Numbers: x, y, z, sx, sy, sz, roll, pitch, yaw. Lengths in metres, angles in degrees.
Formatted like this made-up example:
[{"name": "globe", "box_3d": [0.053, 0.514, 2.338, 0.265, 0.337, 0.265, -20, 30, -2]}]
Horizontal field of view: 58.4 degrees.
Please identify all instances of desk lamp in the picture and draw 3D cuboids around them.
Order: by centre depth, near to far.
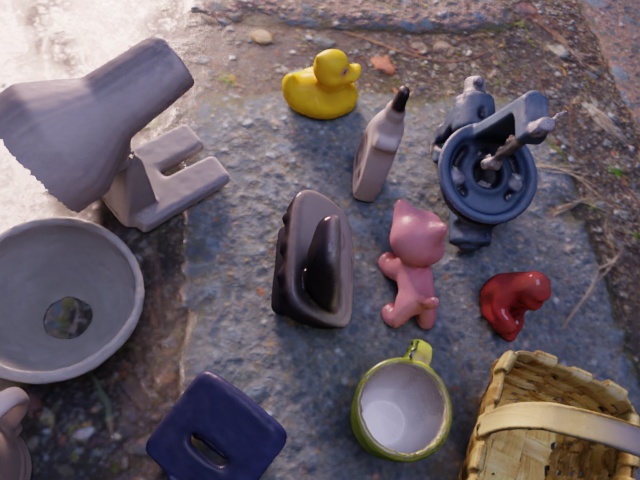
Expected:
[{"name": "desk lamp", "box_3d": [-0.200, -0.099, 0.578, 0.203, 0.213, 0.118, -35, 75, -23]}]

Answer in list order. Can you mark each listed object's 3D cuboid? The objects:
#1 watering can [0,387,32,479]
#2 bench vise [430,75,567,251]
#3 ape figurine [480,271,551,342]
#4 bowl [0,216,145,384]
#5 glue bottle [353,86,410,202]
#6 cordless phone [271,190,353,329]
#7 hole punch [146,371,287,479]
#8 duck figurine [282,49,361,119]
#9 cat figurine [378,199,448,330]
[{"name": "watering can", "box_3d": [-0.303, 0.184, 0.434, 0.101, 0.194, 0.173, 19, 63, -1]}, {"name": "bench vise", "box_3d": [0.187, -0.118, 0.660, 0.122, 0.219, 0.207, -11, 67, -16]}, {"name": "ape figurine", "box_3d": [0.229, 0.065, 0.653, 0.078, 0.092, 0.076, -21, 70, -19]}, {"name": "bowl", "box_3d": [-0.258, 0.065, 0.566, 0.167, 0.074, 0.167, 4, 64, -9]}, {"name": "glue bottle", "box_3d": [0.073, -0.116, 0.663, 0.037, 0.173, 0.078, 9, 63, -6]}, {"name": "cordless phone", "box_3d": [0.005, 0.002, 0.586, 0.094, 0.185, 0.147, 3, 64, -9]}, {"name": "hole punch", "box_3d": [-0.095, 0.191, 0.529, 0.108, 0.091, 0.101, 36, 64, 7]}, {"name": "duck figurine", "box_3d": [0.005, -0.210, 0.743, 0.105, 0.086, 0.077, 0, 65, -11]}, {"name": "cat figurine", "box_3d": [0.109, 0.024, 0.634, 0.067, 0.117, 0.128, 0, 65, -11]}]
